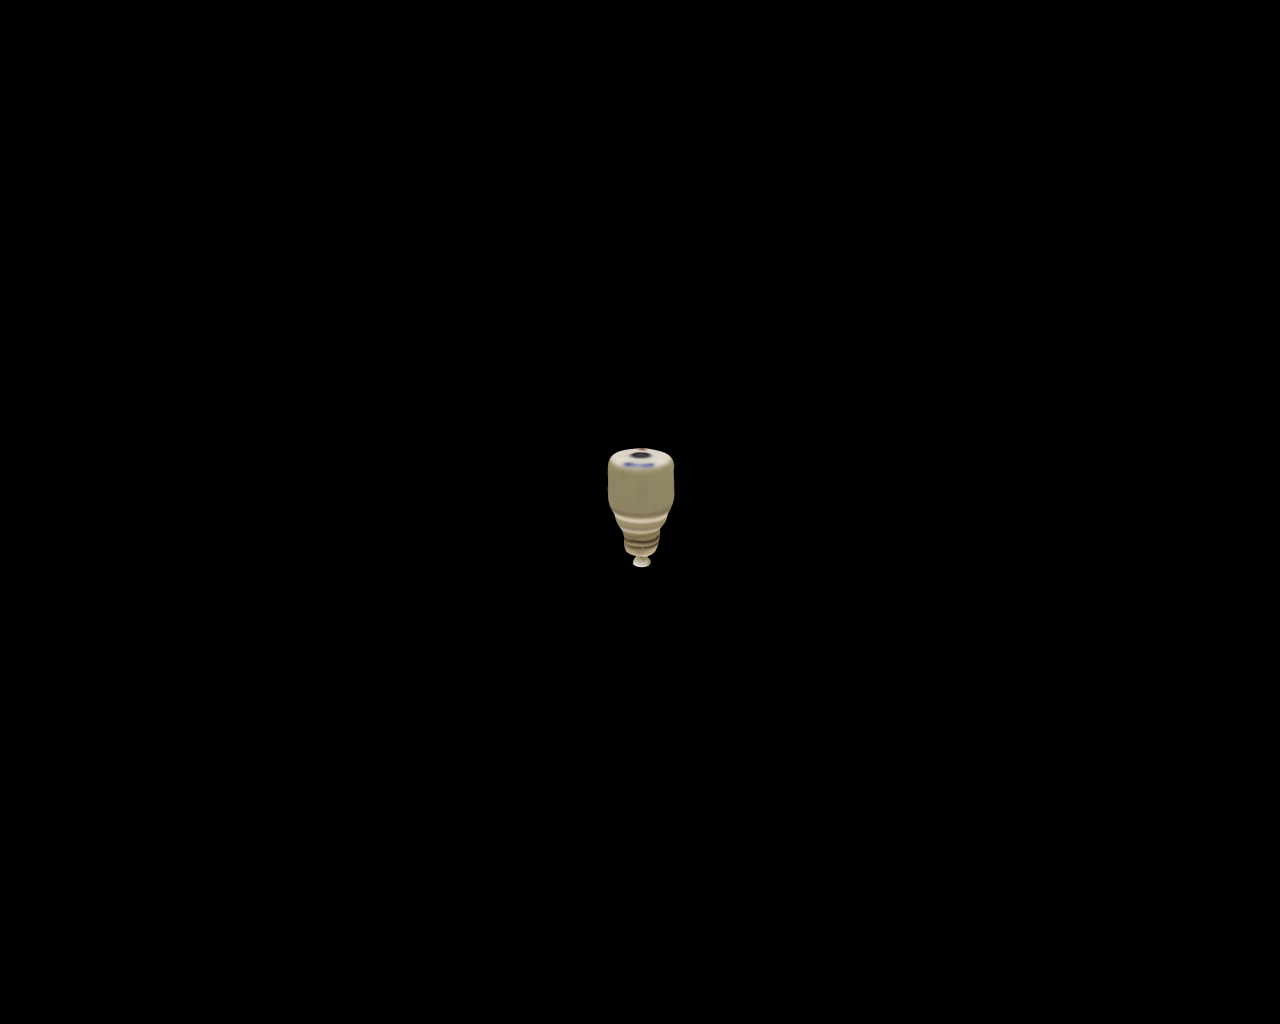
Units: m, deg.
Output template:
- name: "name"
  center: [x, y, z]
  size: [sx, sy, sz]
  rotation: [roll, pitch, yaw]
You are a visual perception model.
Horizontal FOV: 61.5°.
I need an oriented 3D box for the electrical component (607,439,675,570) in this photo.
- name: "electrical component"
  center: [0.001, -0.003, 0.650]
  size: [0.040, 0.078, 0.040]
  rotation: [0, 22, 0]
